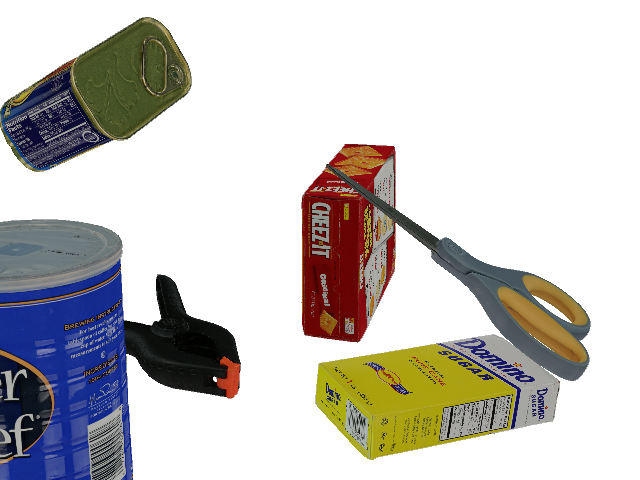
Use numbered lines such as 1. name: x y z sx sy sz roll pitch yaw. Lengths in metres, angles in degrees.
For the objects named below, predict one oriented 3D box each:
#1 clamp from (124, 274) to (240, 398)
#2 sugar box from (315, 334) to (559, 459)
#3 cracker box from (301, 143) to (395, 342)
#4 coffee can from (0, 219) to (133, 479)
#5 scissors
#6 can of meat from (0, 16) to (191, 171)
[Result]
1. clamp: -0.122 0.076 0.882 0.172 0.039 0.120 23 38 28
2. sugar box: 0.095 0.122 0.864 0.176 0.048 0.093 -9 26 -25
3. cracker box: 0.034 -0.005 1.206 0.072 0.164 0.213 4 20 14
4. coffee can: -0.149 0.069 0.543 0.103 0.140 0.103 0 16 0
5. scissors: 0.097 0.011 0.681 0.202 0.016 0.096 45 30 22
6. can of meat: -0.147 -0.093 0.693 0.084 0.057 0.102 -18 20 37
